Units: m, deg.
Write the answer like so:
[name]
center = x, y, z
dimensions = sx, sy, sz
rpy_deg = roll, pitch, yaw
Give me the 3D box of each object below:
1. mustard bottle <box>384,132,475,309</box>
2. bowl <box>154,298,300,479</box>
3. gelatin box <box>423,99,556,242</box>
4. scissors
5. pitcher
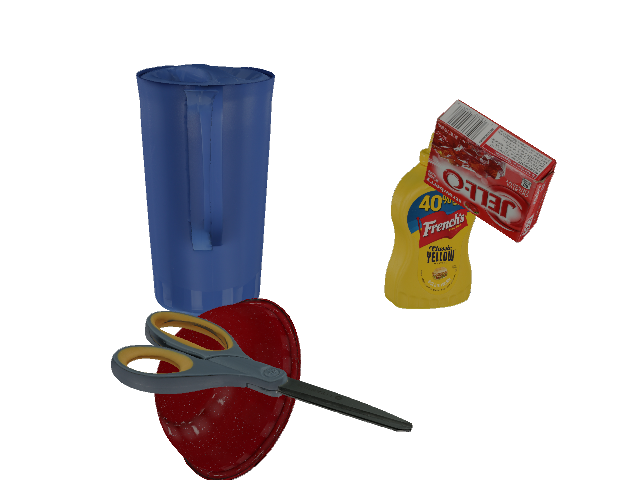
[mustard bottle]
center = 0.123, -0.023, 1.163
dimensions = 0.096, 0.192, 0.058
rpy_deg = -4, 19, -18
[bowl]
center = -0.091, 0.118, 0.899
dimensions = 0.055, 0.162, 0.162
rpy_deg = 25, -16, -39
[gelatin box]
center = 0.121, -0.049, 0.772
dimensions = 0.089, 0.030, 0.073
rpy_deg = 36, -29, 20
[scissors]
center = -0.050, 0.092, 0.673
dimensions = 0.202, 0.016, 0.096
rpy_deg = 24, 30, 35
[pitcher]
center = -0.113, -0.049, 1.053
dimensions = 0.145, 0.243, 0.148
rpy_deg = 15, 22, 39
